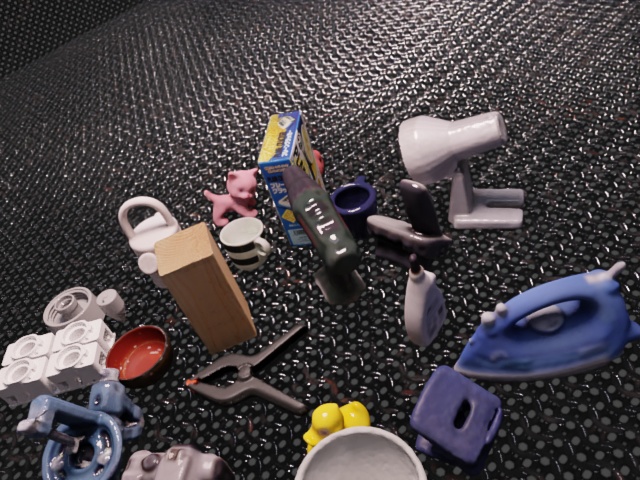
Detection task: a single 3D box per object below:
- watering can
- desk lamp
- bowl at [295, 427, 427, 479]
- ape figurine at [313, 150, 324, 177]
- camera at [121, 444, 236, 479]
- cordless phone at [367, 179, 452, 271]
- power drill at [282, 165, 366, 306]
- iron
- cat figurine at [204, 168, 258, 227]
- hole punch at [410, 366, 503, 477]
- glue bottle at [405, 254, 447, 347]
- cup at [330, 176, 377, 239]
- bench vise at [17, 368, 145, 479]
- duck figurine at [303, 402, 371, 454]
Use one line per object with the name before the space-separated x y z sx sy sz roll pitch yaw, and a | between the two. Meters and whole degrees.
watering can | -0.314 0.001 1.107 0.101 0.194 0.172 -30 43 -12
desk lamp | 0.255 -0.130 1.022 0.202 0.214 0.118 0 45 21
bowl | 0.054 0.325 0.712 0.167 0.075 0.167 -10 42 10
ape figurine | -0.031 -0.179 1.273 0.078 0.092 0.076 -27 42 -8
camera | -0.202 0.351 0.759 0.143 0.101 0.137 -6 43 14
cordless phone | 0.145 -0.043 0.991 0.147 0.185 0.094 19 54 35
power drill | 0.009 0.003 0.973 0.075 0.209 0.229 -27 42 -8
iron | 0.306 0.112 0.798 0.258 0.142 0.118 -17 41 2
cat figurine | -0.184 -0.102 1.227 0.127 0.118 0.067 -16 41 3
hole punch | 0.182 0.233 0.751 0.100 0.091 0.109 14 51 32
glue bottle | 0.153 0.083 0.862 0.037 0.173 0.078 19 54 35
cup | 0.074 -0.058 1.102 0.091 0.095 0.118 2 45 22
bench vise | -0.347 0.266 0.814 0.121 0.220 0.207 -22 41 -4
duck figurine | 0.020 0.257 0.790 0.105 0.086 0.077 -38 45 -20
